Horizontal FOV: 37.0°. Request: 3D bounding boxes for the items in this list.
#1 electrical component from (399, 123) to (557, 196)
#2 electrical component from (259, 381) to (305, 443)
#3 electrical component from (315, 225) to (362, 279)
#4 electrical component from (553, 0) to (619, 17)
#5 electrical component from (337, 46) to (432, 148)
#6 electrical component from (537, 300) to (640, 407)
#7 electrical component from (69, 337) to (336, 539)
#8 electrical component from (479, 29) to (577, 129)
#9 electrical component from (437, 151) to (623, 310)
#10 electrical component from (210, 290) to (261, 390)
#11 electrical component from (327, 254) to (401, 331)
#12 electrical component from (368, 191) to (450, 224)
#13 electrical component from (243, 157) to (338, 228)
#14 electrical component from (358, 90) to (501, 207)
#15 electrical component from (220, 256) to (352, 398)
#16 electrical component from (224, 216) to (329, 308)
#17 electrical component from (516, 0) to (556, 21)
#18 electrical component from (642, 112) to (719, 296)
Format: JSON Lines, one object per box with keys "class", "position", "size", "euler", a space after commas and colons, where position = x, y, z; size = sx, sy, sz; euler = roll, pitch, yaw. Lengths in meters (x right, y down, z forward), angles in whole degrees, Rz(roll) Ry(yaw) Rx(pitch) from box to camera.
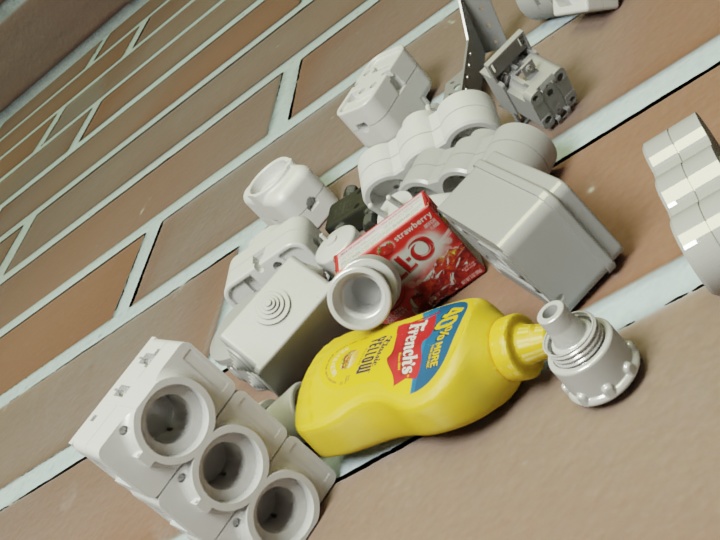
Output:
{"class": "electrical component", "position": [0.098, -0.087, 0.859], "size": [0.138, 0.052, 0.073], "euler": [-12, 40, 48]}
{"class": "electrical component", "position": [-0.056, 0.112, 0.788], "size": [0.055, 0.045, 0.045], "euler": [-30, 28, 28]}
{"class": "electrical component", "position": [0.000, 0.000, 0.839], "size": [0.040, 0.078, 0.040], "euler": [-34, 27, 20]}
{"class": "electrical component", "position": [0.214, -0.274, 0.963], "size": [0.076, 0.083, 0.047], "euler": [-12, 12, -27]}
{"class": "electrical component", "position": [0.028, -0.170, 1.083], "size": [0.054, 0.059, 0.095], "euler": [-12, 40, 49]}
{"class": "electrical component", "position": [0.124, 0.043, 0.607], "size": [0.048, 0.062, 0.048], "euler": [-34, 27, 20]}
{"class": "electrical component", "position": [-0.098, 0.125, 0.706], "size": [0.062, 0.150, 0.089], "euler": [-1, 48, 57]}
{"class": "electrical component", "position": [0.139, -0.150, 0.878], "size": [0.042, 0.081, 0.064], "euler": [-45, 47, -3]}
{"class": "electrical component", "position": [0.112, -0.027, 0.717], "size": [0.057, 0.078, 0.113], "euler": [-47, 25, 0]}
{"class": "electrical component", "position": [-0.083, 0.057, 0.906], "size": [0.080, 0.051, 0.080], "euler": [-34, 27, 20]}
{"class": "electrical component", "position": [0.004, 0.015, 0.750], "size": [0.045, 0.045, 0.055], "euler": [-37, 3, 15]}
{"class": "electrical component", "position": [0.040, -0.036, 0.835], "size": [0.077, 0.079, 0.043], "euler": [-22, 50, 39]}
{"class": "electrical component", "position": [-0.074, -0.074, 1.086], "size": [0.053, 0.059, 0.095], "euler": [-51, 26, -15]}
{"class": "electrical component", "position": [0.057, -0.114, 0.938], "size": [0.138, 0.052, 0.073], "euler": [-31, 47, 26]}
{"class": "electrical component", "position": [-0.052, 0.047, 0.820], "size": [0.048, 0.099, 0.099], "euler": [36, 78, 26]}
{"class": "electrical component", "position": [-0.074, -0.003, 0.981], "size": [0.095, 0.053, 0.059], "euler": [-33, 27, 21]}
{"class": "electrical component", "position": [0.179, -0.264, 1.012], "size": [0.055, 0.055, 0.047], "euler": [-53, 23, -19]}
{"class": "electrical component", "position": [0.217, -0.050, 0.626], "size": [0.074, 0.052, 0.138], "euler": [-32, 28, 22]}
